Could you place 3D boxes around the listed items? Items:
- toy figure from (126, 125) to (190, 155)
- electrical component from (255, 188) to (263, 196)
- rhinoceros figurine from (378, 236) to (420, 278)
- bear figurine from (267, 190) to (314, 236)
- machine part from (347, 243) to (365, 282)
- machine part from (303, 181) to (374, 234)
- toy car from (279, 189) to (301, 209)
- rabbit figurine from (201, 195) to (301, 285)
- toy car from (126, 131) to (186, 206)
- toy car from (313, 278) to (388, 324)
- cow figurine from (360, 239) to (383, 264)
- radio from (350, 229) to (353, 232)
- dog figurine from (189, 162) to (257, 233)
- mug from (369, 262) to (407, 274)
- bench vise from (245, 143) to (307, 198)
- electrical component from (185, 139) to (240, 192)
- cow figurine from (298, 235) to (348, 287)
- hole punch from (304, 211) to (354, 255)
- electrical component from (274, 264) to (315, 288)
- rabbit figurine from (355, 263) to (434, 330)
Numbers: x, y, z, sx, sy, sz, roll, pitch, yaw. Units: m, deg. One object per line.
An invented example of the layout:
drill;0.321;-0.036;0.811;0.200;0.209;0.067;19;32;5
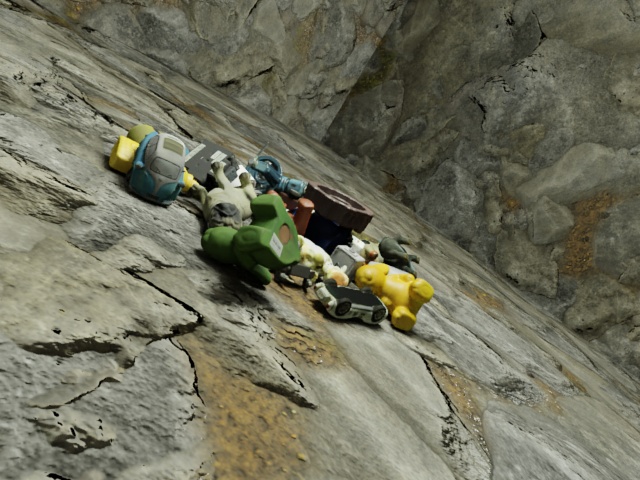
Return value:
toy figure;-0.375;-0.214;1.266;0.082;0.089;0.180;34;15;36
electrical component;-0.182;-0.114;1.429;0.075;0.047;0.119;39;17;22
rhinoceros figurine;0.206;0.069;1.431;0.190;0.112;0.073;65;30;-46
bear figurine;-0.102;-0.072;1.297;0.120;0.131;0.196;-4;35;-20
machine part;0.064;0.044;1.358;0.139;0.084;0.039;46;18;16
machine part;0.041;-0.081;1.316;0.179;0.056;0.179;27;14;-7
toy car;-0.033;-0.065;1.494;0.202;0.089;0.053;32;14;4
rabbit figurine;-0.127;0.003;0.968;0.170;0.121;0.159;-5;-34;28
toy car;-0.312;-0.156;1.077;0.109;0.103;0.162;26;51;-31
toy car;0.066;0.130;1.112;0.201;0.056;0.074;16;27;-44
cow figurine;0.161;0.046;1.556;0.195;0.085;0.127;15;27;-46
radio;0.041;-0.074;1.712;0.131;0.073;0.229;35;14;10
dog figurine;-0.184;-0.053;1.153;0.172;0.121;0.191;16;35;-39
mug;0.165;0.101;1.386;0.107;0.081;0.109;28;-10;9
bench vise;-0.136;-0.176;1.547;0.224;0.129;0.240;29;-5;19
electrical component;-0.259;-0.167;1.262;0.134;0.115;0.058;32;-24;33
cow figurine;0.002;0.060;1.199;0.167;0.068;0.098;39;10;22
hole punch;-0.003;-0.004;1.314;0.092;0.115;0.142;6;28;-45
electrical component;-0.058;0.068;1.089;0.078;0.045;0.102;7;-8;39
rabbit figurine;0.155;0.106;1.251;0.173;0.122;0.162;27;11;-17
